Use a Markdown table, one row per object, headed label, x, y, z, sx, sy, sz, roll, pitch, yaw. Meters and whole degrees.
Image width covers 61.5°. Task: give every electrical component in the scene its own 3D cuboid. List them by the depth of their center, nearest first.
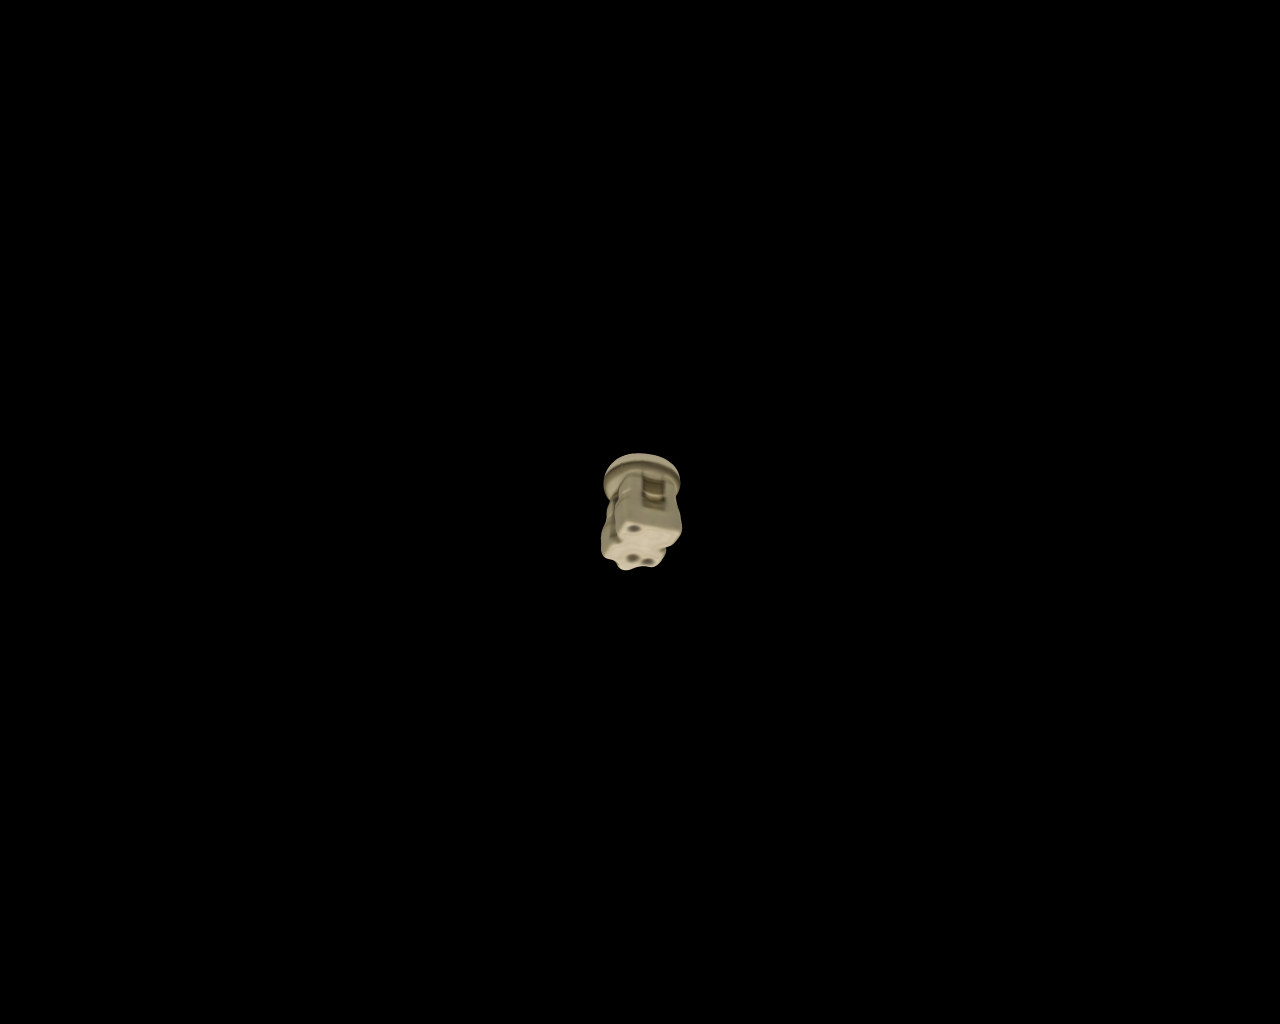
| label | x | y | z | sx | sy | sz | roll | pitch | yaw |
| --- | --- | --- | --- | --- | --- | --- | --- | --- | --- |
| electrical component | 0.001 | -0.003 | 0.650 | 0.048 | 0.055 | 0.066 | 13 | -38 | -18 |
